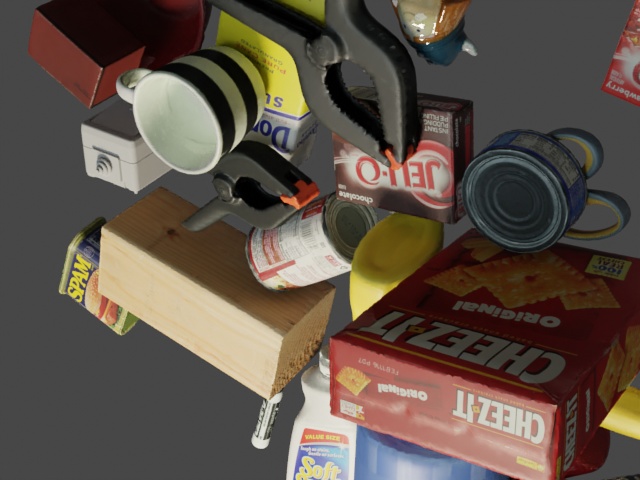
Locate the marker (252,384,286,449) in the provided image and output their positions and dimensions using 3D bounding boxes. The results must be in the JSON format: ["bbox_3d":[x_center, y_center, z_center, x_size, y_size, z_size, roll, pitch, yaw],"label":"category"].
[{"bbox_3d":[-0.052,0.174,1.106,0.020,0.020,0.121,32,134,17],"label":"marker"}]

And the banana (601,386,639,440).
[{"bbox_3d":[0.253,0.133,0.776,0.198,0.069,0.037,14,88,22],"label":"banana"}]

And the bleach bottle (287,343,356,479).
[{"bbox_3d":[0.009,0.207,1.053,0.103,0.068,0.251,18,127,28],"label":"bleach bottle"}]

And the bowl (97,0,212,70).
[{"bbox_3d":[-0.143,-0.215,0.878,0.162,0.055,0.162,22,131,27],"label":"bowl"}]

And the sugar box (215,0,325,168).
[{"bbox_3d":[-0.037,-0.145,0.853,0.093,0.048,0.176,31,133,17],"label":"sugar box"}]

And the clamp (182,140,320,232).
[{"bbox_3d":[-0.077,-0.058,0.894,0.172,0.039,0.120,1,128,42],"label":"clamp"}]

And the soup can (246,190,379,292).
[{"bbox_3d":[-0.006,0.001,0.913,0.102,0.068,0.068,-20,105,44],"label":"soup can"}]

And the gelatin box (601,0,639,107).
[{"bbox_3d":[0.232,-0.112,0.672,0.089,0.030,0.073,29,134,19],"label":"gelatin box"}]

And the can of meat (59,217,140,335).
[{"bbox_3d":[-0.219,0.040,1.119,0.084,0.057,0.102,36,136,9],"label":"can of meat"}]

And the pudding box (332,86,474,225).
[{"bbox_3d":[0.063,-0.068,0.820,0.114,0.039,0.090,15,121,37],"label":"pudding box"}]

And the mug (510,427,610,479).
[{"bbox_3d":[0.173,0.143,0.858,0.082,0.093,0.117,-24,99,40],"label":"mug"}]

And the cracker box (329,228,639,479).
[{"bbox_3d":[0.131,0.067,0.745,0.164,0.213,0.072,13,118,32],"label":"cracker box"}]

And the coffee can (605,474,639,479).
[{"bbox_3d":[0.221,0.238,0.829,0.140,0.103,0.103,-9,121,-3],"label":"coffee can"}]

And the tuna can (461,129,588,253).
[{"bbox_3d":[0.146,-0.034,0.768,0.086,0.033,0.086,20,128,27],"label":"tuna can"}]

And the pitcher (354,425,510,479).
[{"bbox_3d":[0.083,0.212,0.826,0.149,0.144,0.243,27,132,38],"label":"pitcher"}]

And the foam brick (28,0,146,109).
[{"bbox_3d":[-0.194,-0.158,0.880,0.078,0.051,0.053,42,139,8],"label":"foam brick"}]

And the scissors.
[{"bbox_3d":[0.135,-0.046,0.807,0.202,0.016,0.096,12,125,32],"label":"scissors"}]

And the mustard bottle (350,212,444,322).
[{"bbox_3d":[0.063,0.072,0.884,0.058,0.096,0.192,22,138,24],"label":"mustard bottle"}]

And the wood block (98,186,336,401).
[{"bbox_3d":[-0.099,0.046,1.003,0.206,0.090,0.090,30,133,19],"label":"wood block"}]

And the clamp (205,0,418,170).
[{"bbox_3d":[0.001,-0.142,0.767,0.165,0.036,0.210,-14,110,42],"label":"clamp"}]
